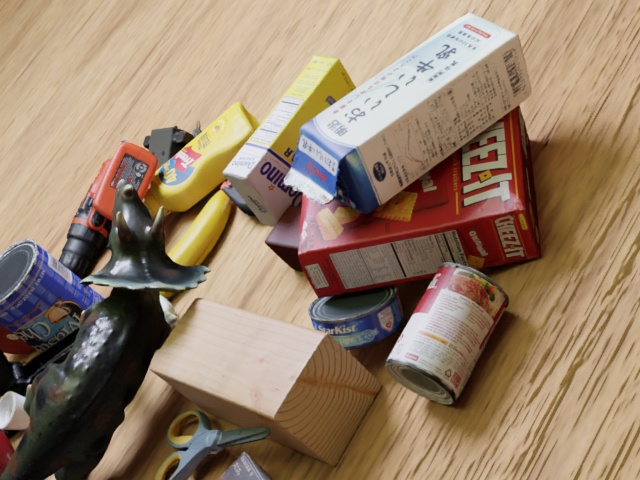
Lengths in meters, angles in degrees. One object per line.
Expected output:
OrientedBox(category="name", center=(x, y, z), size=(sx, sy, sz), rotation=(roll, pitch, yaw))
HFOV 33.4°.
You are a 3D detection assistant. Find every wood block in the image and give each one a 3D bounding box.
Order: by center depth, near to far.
OrientedBox(category="wood block", center=(-0.056, 0.127, 1.003), size=(0.206, 0.090, 0.090), rotation=(10, 61, 50))

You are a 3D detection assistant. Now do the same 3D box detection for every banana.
OrientedBox(category="banana", center=(-0.167, 0.018, 1.279), size=(0.198, 0.037, 0.070), rotation=(-48, 35, -5))

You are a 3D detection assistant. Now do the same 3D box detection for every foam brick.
OrientedBox(category="foam brick", center=(-0.007, 0.001, 1.119), size=(0.078, 0.053, 0.051), rotation=(10, 61, 49))

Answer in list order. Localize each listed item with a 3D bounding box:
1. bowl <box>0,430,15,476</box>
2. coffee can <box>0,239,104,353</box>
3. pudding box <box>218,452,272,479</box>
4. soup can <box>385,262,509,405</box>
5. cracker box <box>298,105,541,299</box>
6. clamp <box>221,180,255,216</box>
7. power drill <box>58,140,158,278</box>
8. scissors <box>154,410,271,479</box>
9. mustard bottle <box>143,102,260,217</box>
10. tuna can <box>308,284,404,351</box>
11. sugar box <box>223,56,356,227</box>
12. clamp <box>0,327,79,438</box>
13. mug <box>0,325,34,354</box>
OrientedBox(category="bowl", center=(-0.374, 0.273, 1.172), size=(0.162, 0.055, 0.162), rotation=(-163, 91, -83))
OrientedBox(category="coffee can", center=(-0.329, 0.080, 1.289), size=(0.103, 0.140, 0.103), rotation=(-27, 38, 24))
OrientedBox(category="pudding box", center=(-0.067, 0.254, 0.926), size=(0.090, 0.039, 0.114), rotation=(-45, 34, 0))
OrientedBox(category="soup can", center=(0.108, 0.080, 0.903), size=(0.069, 0.068, 0.102), rotation=(8, 60, 49))
OrientedBox(category="cracker box", center=(0.090, -0.044, 1.005), size=(0.214, 0.072, 0.164), rotation=(-12, 44, 17))
OrientedBox(category="clamp", center=(-0.039, -0.073, 1.243), size=(0.172, 0.039, 0.120), rotation=(5, 51, 41))
OrientedBox(category="power drill", center=(-0.281, -0.041, 1.392), size=(0.188, 0.057, 0.184), rotation=(-24, 43, 62))
OrientedBox(category="scissors", center=(-0.109, 0.206, 1.005), size=(0.202, 0.016, 0.096), rotation=(1, 61, 63))
OrientedBox(category="mustard bottle", center=(-0.157, -0.091, 1.365), size=(0.192, 0.058, 0.096), rotation=(-39, 34, 9))
OrientedBox(category="tuna can", center=(0.034, 0.069, 0.990), size=(0.086, 0.034, 0.086), rotation=(-15, 18, 5))
OrientedBox(category="sugar box", center=(-0.021, -0.106, 1.161), size=(0.048, 0.093, 0.176), rotation=(15, 63, 41))
OrientedBox(category="clamp", center=(-0.359, 0.156, 1.237), size=(0.210, 0.164, 0.036), rotation=(-56, 42, 28))
OrientedBox(category="mug", center=(-0.396, 0.086, 1.381), size=(0.093, 0.117, 0.081), rotation=(-8, 46, 1))
